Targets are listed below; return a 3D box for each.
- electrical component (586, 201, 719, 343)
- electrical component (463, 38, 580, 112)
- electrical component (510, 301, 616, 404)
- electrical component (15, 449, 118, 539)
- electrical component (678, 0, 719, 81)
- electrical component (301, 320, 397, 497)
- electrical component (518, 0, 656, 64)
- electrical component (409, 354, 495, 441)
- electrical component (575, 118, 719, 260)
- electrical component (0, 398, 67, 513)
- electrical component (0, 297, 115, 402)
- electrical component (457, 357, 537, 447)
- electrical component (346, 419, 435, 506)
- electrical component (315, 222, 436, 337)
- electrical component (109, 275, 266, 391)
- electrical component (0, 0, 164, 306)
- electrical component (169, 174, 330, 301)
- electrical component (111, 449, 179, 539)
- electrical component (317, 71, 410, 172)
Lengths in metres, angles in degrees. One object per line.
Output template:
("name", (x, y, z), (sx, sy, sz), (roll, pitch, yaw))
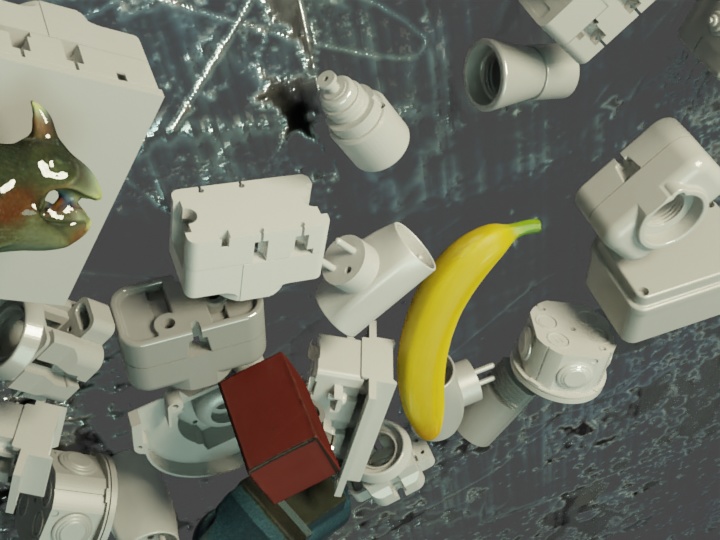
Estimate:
("electrical component", (0.246, -0.001, 0.853), (0.113, 0.078, 0.057), (-17, 143, -12))
("electrical component", (0.103, -0.122, 0.669), (0.065, 0.044, 0.044), (-9, 138, -28))
("electrical component", (0.168, 0.067, 0.883), (0.080, 0.080, 0.051), (-6, 131, -23))
("electrical component", (-0.213, 0.170, 0.785), (0.051, 0.080, 0.080), (16, 125, -34))
("electrical component", (0.254, -0.161, 0.694), (0.096, 0.061, 0.061), (0, 134, -29))
("electrical component", (-0.017, 0.106, 0.834), (0.063, 0.078, 0.121), (10, 132, -8))
("electrical component", (0.137, -0.175, 0.621), (0.089, 0.050, 0.056), (-42, 139, 18))
("electrical component", (0.076, 0.098, 0.894), (0.079, 0.043, 0.077), (-20, 141, -8))
("electrical component", (0.215, -0.055, 0.789), (0.095, 0.059, 0.054), (-43, 138, 19))
("electrical component", (-0.235, 0.115, 0.720), (0.064, 0.081, 0.042), (16, 128, -12))
("electrical component", (-0.201, 0.045, 0.670), (0.078, 0.058, 0.057), (-42, 142, 18))
("electrical component", (0.121, 0.111, 0.934), (0.043, 0.043, 0.081), (12, 127, -38))
("electrical component", (0.021, 0.162, 0.924), (0.078, 0.058, 0.057), (-27, 144, 0))
("electrical component", (0.000, 0.000, 0.742), (0.077, 0.044, 0.079), (-40, 139, 16))
("electrical component", (-0.113, 0.040, 0.716), (0.095, 0.053, 0.059), (-14, 139, -15))
("electrical component", (-0.178, -0.059, 0.564), (0.089, 0.061, 0.150), (9, 129, -35))
("electrical component", (-0.071, -0.019, 0.677), (0.089, 0.050, 0.055), (-9, 138, -21))
("electrical component", (-0.166, 0.191, 0.835), (0.044, 0.077, 0.079), (-24, 141, -4))
("electrical component", (-0.001, -0.091, 0.644), (0.040, 0.040, 0.078), (-35, 140, 10))
